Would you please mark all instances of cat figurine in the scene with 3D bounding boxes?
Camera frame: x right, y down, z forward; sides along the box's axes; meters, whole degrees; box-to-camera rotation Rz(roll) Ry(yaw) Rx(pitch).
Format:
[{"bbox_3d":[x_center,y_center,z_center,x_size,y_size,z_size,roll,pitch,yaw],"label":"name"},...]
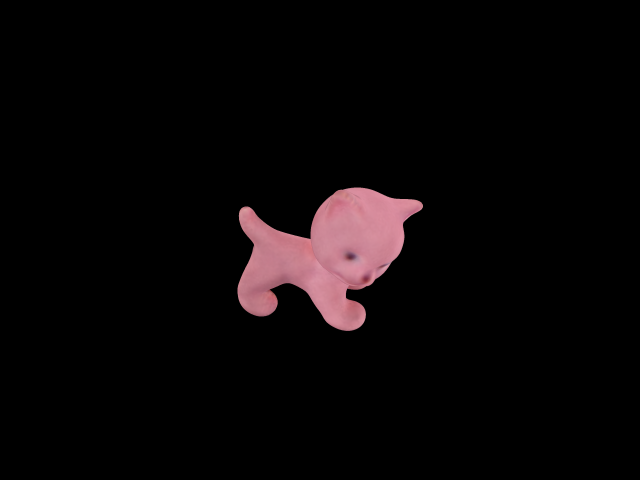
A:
[{"bbox_3d":[0.004,0.001,0.400,0.127,0.118,0.067,7,47,7],"label":"cat figurine"}]
